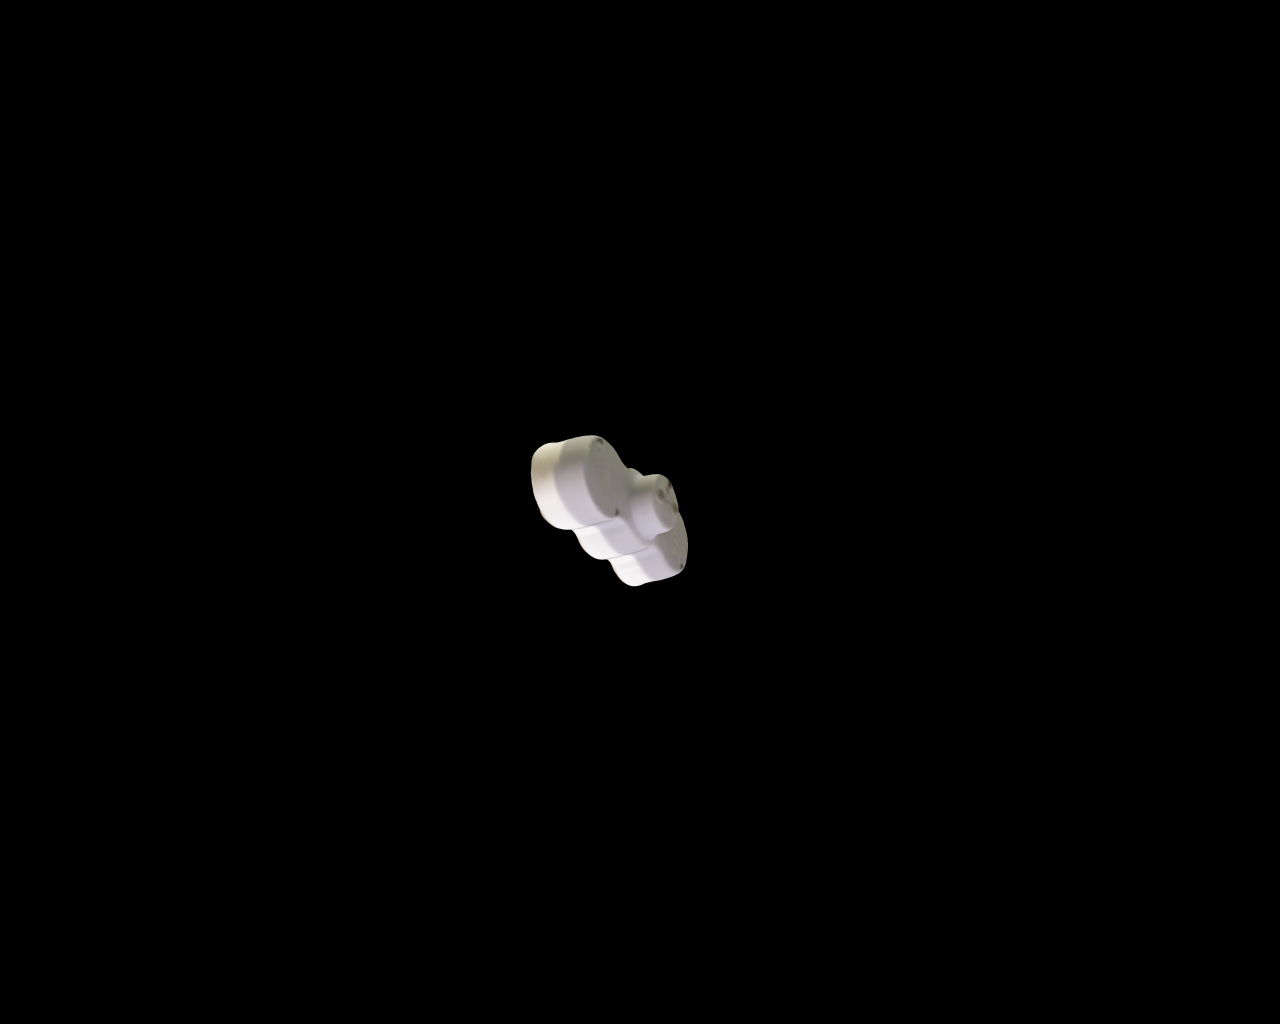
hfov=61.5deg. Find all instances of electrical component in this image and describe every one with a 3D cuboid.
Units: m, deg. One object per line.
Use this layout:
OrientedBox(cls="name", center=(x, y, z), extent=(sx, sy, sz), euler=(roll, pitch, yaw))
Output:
OrientedBox(cls="electrical component", center=(0.001, -0.003, 0.650), extent=(0.073, 0.052, 0.138), euler=(-14, -32, 24))
